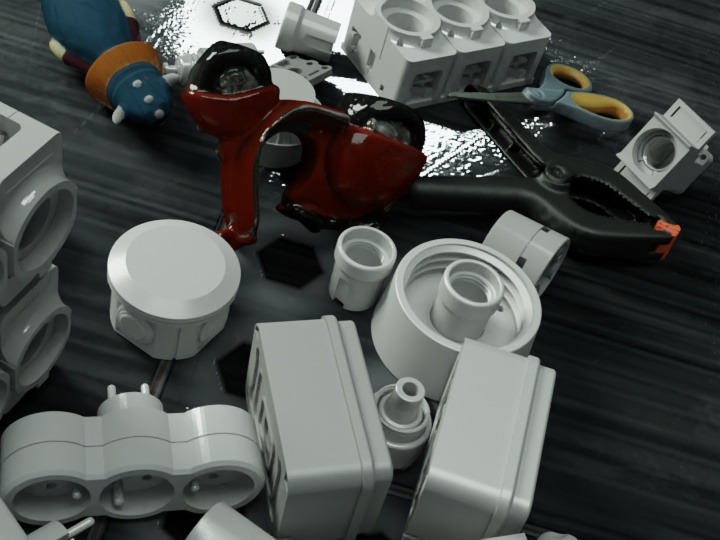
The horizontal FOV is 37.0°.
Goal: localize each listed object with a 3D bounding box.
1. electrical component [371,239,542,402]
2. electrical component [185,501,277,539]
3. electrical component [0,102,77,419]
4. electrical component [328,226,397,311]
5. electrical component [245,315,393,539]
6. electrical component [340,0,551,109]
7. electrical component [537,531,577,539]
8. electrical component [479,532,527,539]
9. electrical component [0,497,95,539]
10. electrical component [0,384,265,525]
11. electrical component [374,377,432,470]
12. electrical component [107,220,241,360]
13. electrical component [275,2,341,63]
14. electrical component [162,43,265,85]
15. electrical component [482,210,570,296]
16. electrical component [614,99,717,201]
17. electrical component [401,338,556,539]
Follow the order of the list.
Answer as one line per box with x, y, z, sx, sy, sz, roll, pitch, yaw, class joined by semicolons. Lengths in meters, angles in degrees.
0.067;0.027;0.705;0.108;0.060;0.108;9;47;-9;electrical component
-0.063;0.170;0.548;0.077;0.043;0.079;33;49;13;electrical component
-0.202;0.015;0.546;0.060;0.186;0.105;27;47;8;electrical component
0.000;0.000;0.719;0.040;0.046;0.040;9;47;-9;electrical component
-0.026;0.090;0.609;0.057;0.078;0.113;-3;50;-16;electrical component
0.074;-0.197;0.909;0.150;0.061;0.089;-16;56;-29;electrical component
0.106;0.177;0.597;0.035;0.035;0.061;24;43;5;electrical component
0.059;0.217;0.530;0.089;0.061;0.150;-3;50;-20;electrical component
-0.160;0.150;0.534;0.076;0.047;0.083;-27;61;-34;electrical component
-0.126;0.092;0.593;0.138;0.052;0.073;0;46;-17;electrical component
0.022;0.088;0.635;0.043;0.062;0.043;9;47;-10;electrical component
-0.117;0.012;0.670;0.080;0.051;0.080;9;47;-9;electrical component
-0.043;-0.195;0.888;0.046;0.040;0.040;19;46;-7;electrical component
-0.112;-0.154;0.829;0.078;0.040;0.040;-5;51;-21;electrical component
0.114;-0.010;0.758;0.047;0.055;0.055;32;48;17;electrical component
0.246;-0.090;0.859;0.064;0.081;0.042;6;41;-53;electrical component
0.070;0.106;0.623;0.057;0.078;0.113;18;46;3;electrical component
